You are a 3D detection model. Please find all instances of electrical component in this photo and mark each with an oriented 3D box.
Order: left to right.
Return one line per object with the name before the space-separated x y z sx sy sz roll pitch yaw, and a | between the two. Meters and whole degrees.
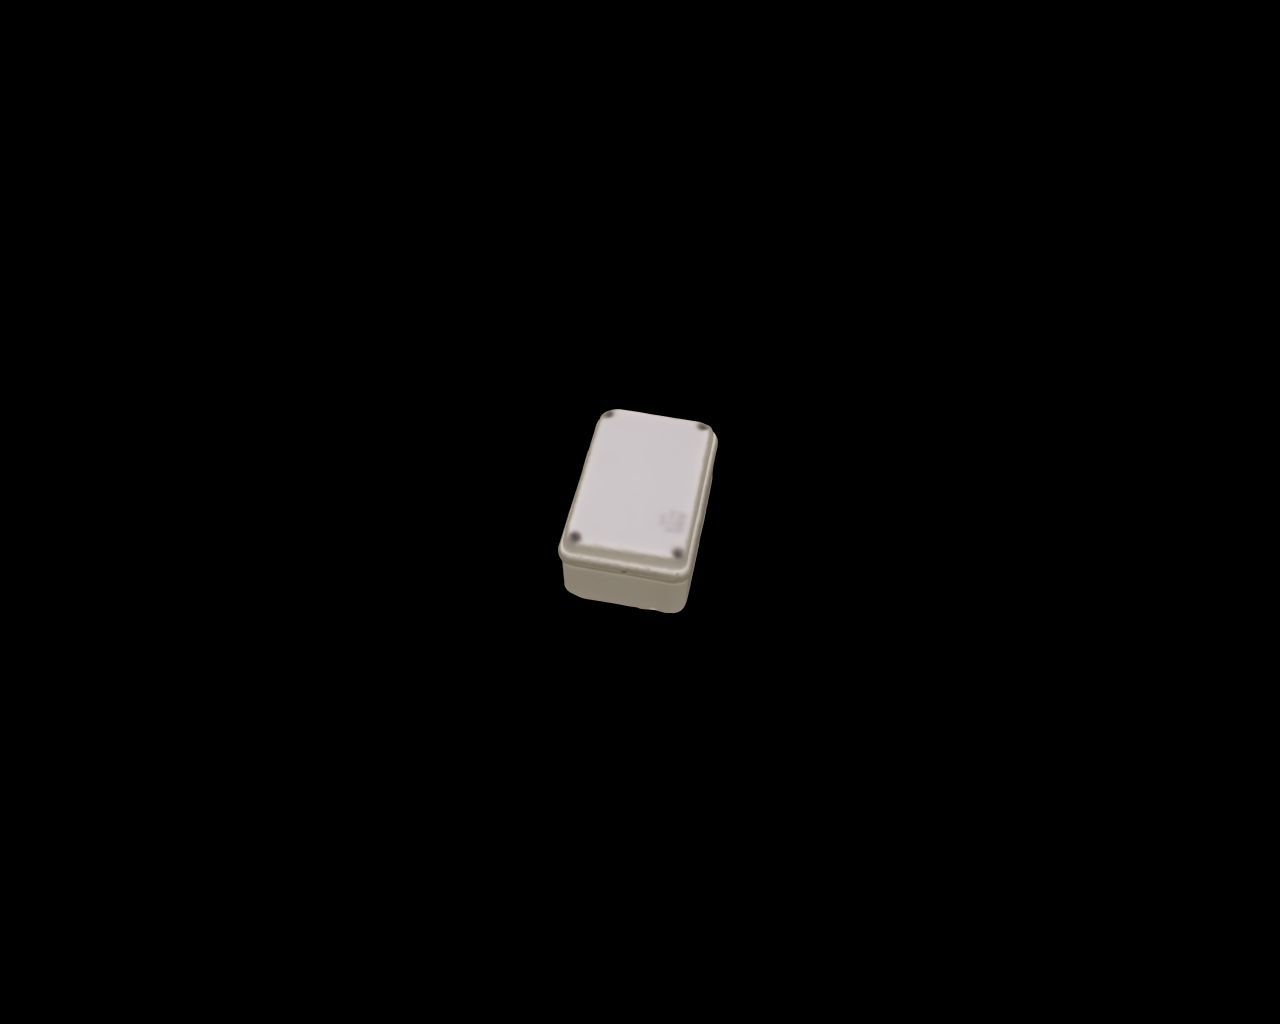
electrical component | 0.001 -0.003 0.650 0.078 0.113 0.057 9 -36 7
